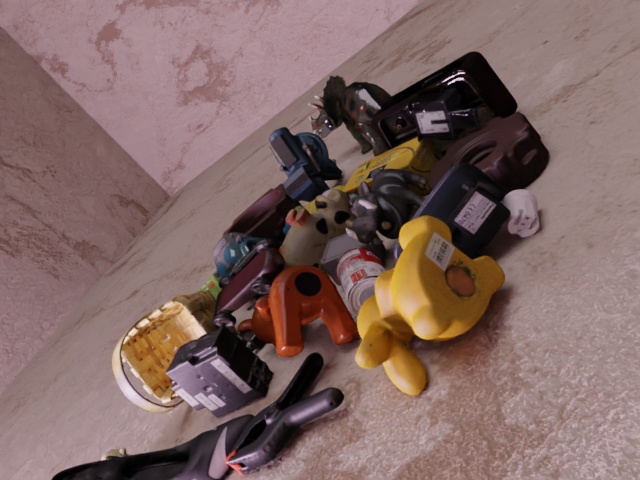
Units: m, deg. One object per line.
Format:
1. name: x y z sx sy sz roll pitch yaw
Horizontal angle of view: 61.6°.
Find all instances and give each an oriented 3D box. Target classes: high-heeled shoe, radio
1. high-heeled shoe: -0.212 0.275 0.688 0.249 0.145 0.086 -44 20 1
2. radio: 0.210 -0.220 0.944 0.230 0.131 0.073 -19 28 48

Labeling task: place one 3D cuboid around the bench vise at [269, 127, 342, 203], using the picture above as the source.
1. bench vise: -0.008 -0.157 1.214 0.129 0.224 0.240 -52 -18 22

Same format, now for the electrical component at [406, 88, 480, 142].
1. electrical component: 0.204 -0.201 0.860 0.119 0.074 0.048 1 38 44

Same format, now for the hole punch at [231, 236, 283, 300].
1. hole punch: -0.093 0.066 1.013 0.142 0.092 0.115 -52 -10 -8

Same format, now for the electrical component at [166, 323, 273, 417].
1. electrical component: -0.155 0.196 0.790 0.134 0.114 0.058 -29 21 28

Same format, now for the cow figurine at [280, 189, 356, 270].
1. cow figurine: -0.002 -0.003 0.941 0.086 0.127 0.195 0 60 60

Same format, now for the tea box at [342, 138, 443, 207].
1. tea box: 0.130 -0.113 0.968 0.170 0.068 0.098 -19 29 46

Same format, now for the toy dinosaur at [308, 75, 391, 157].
1. toy dinosaur: 0.101 -0.298 1.229 0.131 0.192 0.405 -48 19 -9

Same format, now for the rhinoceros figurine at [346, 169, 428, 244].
1. rhinoceros figurine: 0.100 -0.055 0.815 0.073 0.112 0.190 -64 -3 35

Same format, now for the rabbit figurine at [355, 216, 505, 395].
1. rabbit figurine: 0.100 0.085 0.591 0.173 0.122 0.162 -39 24 53

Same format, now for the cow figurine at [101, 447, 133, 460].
1. cow figurine: -0.299 0.363 0.784 0.098 0.068 0.167 -32 24 11

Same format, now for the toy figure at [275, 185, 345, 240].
1. toy figure: -0.005 -0.045 1.064 0.180 0.082 0.089 -33 20 31

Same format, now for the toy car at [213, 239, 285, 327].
1. toy car: -0.120 0.077 0.886 0.202 0.053 0.089 -43 38 42

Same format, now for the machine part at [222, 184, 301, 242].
1. machine part: -0.131 -0.028 1.259 0.201 0.087 0.201 -41 19 7

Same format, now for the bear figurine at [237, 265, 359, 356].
1. bear figurine: -0.043 0.122 0.771 0.195 0.120 0.132 -57 46 51

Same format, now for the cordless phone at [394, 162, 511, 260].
1. cordless phone: 0.165 -0.030 0.704 0.146 0.089 0.184 -56 0 14

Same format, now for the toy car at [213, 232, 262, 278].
1. toy car: -0.161 0.029 1.099 0.109 0.103 0.161 -55 -9 20

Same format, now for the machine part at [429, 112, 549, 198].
1. machine part: 0.238 -0.112 0.780 0.179 0.056 0.179 -37 19 15

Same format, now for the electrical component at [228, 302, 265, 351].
1. electrical component: -0.115 0.150 0.915 0.102 0.045 0.078 -47 19 -12
